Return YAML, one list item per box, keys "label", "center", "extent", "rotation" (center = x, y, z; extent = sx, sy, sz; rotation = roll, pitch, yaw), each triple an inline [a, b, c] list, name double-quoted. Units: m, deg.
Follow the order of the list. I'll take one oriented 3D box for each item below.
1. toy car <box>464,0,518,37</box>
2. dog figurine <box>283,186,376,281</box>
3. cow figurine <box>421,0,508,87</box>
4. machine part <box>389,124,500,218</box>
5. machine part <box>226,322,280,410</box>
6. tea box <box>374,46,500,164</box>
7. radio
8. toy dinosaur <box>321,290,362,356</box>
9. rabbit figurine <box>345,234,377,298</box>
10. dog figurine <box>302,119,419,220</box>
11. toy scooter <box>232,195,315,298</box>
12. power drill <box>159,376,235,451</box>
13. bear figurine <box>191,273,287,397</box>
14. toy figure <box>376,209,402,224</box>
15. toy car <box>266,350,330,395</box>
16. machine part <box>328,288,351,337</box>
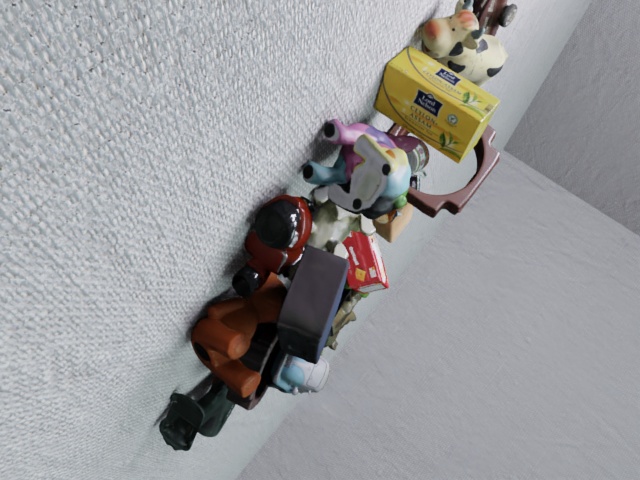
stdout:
- label: "toy car"
  center: [0.283, -0.362, 0.966]
  extent: [0.053, 0.089, 0.202]
  rotation: [-43, 163, -20]
- label: "dog figurine"
  center: [0.007, -0.010, 0.967]
  extent: [0.172, 0.121, 0.190]
  rotation: [-42, 177, -25]
- label: "cow figurine"
  center: [0.235, -0.311, 0.873]
  extent: [0.195, 0.085, 0.127]
  rotation: [1, 159, -42]
- label: "machine part"
  center: [0.228, -0.160, 1.053]
  extent: [0.201, 0.201, 0.087]
  rotation: [-53, 168, -1]
- label: "machine part"
  center: [-0.114, 0.224, 0.997]
  extent: [0.179, 0.056, 0.179]
  rotation: [20, 90, -80]
- label: "tea box"
  center: [0.177, -0.210, 0.835]
  extent: [0.068, 0.170, 0.098]
  rotation: [-44, 162, -28]
- label: "radio"
  center: [-0.013, 0.110, 0.843]
  extent: [0.229, 0.073, 0.131]
  rotation: [91, 19, -68]
- label: "toy dinosaur"
  center: [0.004, 0.182, 1.205]
  extent: [0.198, 0.105, 0.470]
  rotation: [-57, 159, -22]
- label: "rabbit figurine"
  center: [0.080, 0.039, 1.316]
  extent: [0.159, 0.121, 0.170]
  rotation: [47, 62, -70]
- label: "dog figurine"
  center: [0.095, -0.113, 0.819]
  extent: [0.219, 0.192, 0.108]
  rotation: [-8, 129, -49]
- label: "toy scooter"
  center: [-0.056, -0.001, 0.797]
  extent: [0.135, 0.075, 0.183]
  rotation: [-32, 158, -54]
- label: "power drill"
  center: [-0.209, 0.297, 1.039]
  extent: [0.232, 0.086, 0.207]
  rotation: [-64, 171, 15]
- label: "bear figurine"
  center: [-0.103, 0.131, 0.859]
  extent: [0.196, 0.132, 0.120]
  rotation: [-34, 131, -37]
- label: "toy figure"
  center: [0.121, -0.072, 1.088]
  extent: [0.058, 0.064, 0.154]
  rotation: [-41, 148, -1]
- label: "toy car"
  center: [-0.035, 0.253, 1.034]
  extent: [0.161, 0.103, 0.109]
  rotation: [83, 30, -66]
- label: "machine part"
  center: [0.008, 0.141, 0.997]
  extent: [0.139, 0.084, 0.039]
  rotation: [-47, 126, -36]
